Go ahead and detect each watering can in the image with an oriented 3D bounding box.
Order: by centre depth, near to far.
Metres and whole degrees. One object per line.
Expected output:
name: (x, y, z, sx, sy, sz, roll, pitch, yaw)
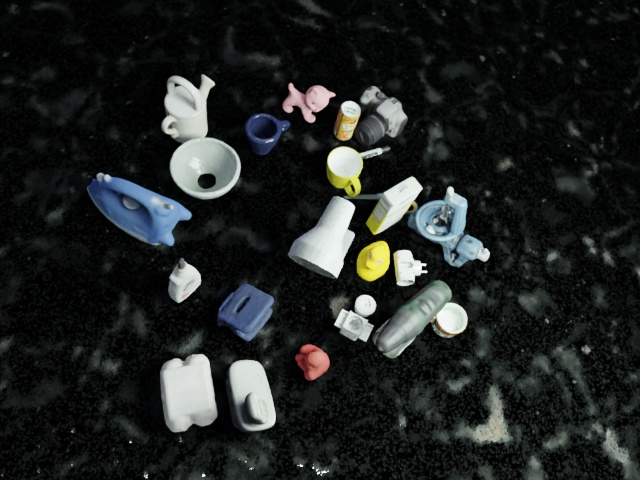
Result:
watering can: (-0.328, -0.337, 1.409, 0.101, 0.194, 0.173, 14, 64, -3)

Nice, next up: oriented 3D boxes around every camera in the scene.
camera: (0.146, -0.330, 1.540, 0.143, 0.101, 0.137, 43, 66, 10)

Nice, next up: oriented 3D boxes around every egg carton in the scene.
egg carton: (-0.275, 0.317, 1.190, 0.107, 0.069, 0.150, -10, 68, -14)

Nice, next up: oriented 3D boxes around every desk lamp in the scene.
desk lamp: (0.012, 0.005, 1.302, 0.118, 0.213, 0.203, 26, 64, 3)

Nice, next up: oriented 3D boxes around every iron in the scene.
iron: (-0.432, -0.094, 1.310, 0.258, 0.141, 0.119, 25, 64, 2)

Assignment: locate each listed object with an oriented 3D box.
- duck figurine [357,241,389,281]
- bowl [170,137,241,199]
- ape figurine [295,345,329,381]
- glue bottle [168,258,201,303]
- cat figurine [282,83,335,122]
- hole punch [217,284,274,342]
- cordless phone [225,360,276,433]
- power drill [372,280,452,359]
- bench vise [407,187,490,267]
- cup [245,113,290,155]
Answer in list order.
duck figurine: (0.135, 0.040, 1.379, 0.077, 0.086, 0.105, 31, 65, 5)
bowl: (-0.280, -0.164, 1.405, 0.167, 0.074, 0.167, 4, 65, -8)
ape figurine: (-0.014, 0.264, 1.248, 0.076, 0.092, 0.078, 9, 65, -5)
glue bottle: (-0.296, 0.078, 1.238, 0.037, 0.173, 0.078, 37, 65, 8)
cat figurine: (-0.030, -0.379, 1.523, 0.128, 0.117, 0.067, 23, 64, 1)
hole punch: (-0.167, 0.156, 1.270, 0.101, 0.091, 0.109, 34, 65, 7)
cordless phone: (-0.139, 0.307, 1.155, 0.094, 0.185, 0.147, -14, 69, -15)
power drill: (0.186, 0.188, 1.252, 0.230, 0.208, 0.075, -40, 77, -23)
bench vise: (0.328, -0.041, 1.375, 0.207, 0.219, 0.121, 22, 64, 1)
cup: (-0.135, -0.266, 1.466, 0.118, 0.095, 0.091, -19, 70, -17)
